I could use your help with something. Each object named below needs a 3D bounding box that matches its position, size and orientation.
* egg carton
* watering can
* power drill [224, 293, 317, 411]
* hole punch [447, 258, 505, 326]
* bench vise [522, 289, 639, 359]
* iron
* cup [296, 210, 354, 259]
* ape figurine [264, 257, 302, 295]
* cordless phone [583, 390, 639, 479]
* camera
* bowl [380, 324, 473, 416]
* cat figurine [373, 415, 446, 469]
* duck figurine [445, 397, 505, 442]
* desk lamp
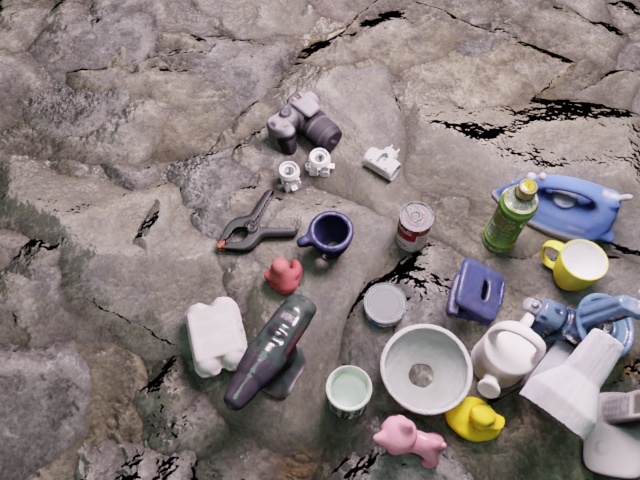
[{"bbox_3d":[-0.198,0.186,1.103,0.107,0.069,0.150,-16,65,-6],"label":"egg carton"},{"bbox_3d":[0.336,0.202,1.015,0.101,0.194,0.173,12,65,7],"label":"watering can"},{"bbox_3d":[-0.081,0.213,1.010,0.075,0.208,0.230,26,68,13],"label":"power drill"},{"bbox_3d":[0.310,0.100,1.121,0.101,0.091,0.109,15,66,8],"label":"hole punch"},{"bbox_3d":[0.479,0.148,1.024,0.207,0.220,0.121,0,64,1],"label":"bench vise"},{"bbox_3d":[0.496,-0.089,1.180,0.258,0.141,0.119,18,66,10],"label":"iron"},{"bbox_3d":[0.011,0.004,1.171,0.118,0.095,0.091,-19,65,-8],"label":"cup"},{"bbox_3d":[-0.075,0.064,1.146,0.078,0.092,0.076,-4,64,-1],"label":"ape figurine"},{"bbox_3d":[0.519,0.321,0.959,0.094,0.185,0.147,12,65,7],"label":"cordless phone"},{"bbox_3d":[-0.029,-0.257,1.294,0.143,0.101,0.136,-42,70,-17],"label":"camera"},{"bbox_3d":[0.193,0.245,1.063,0.167,0.075,0.167,0,64,1],"label":"bowl"},{"bbox_3d":[0.157,0.344,0.993,0.127,0.118,0.067,14,66,8],"label":"cat figurine"},{"bbox_3d":[0.279,0.315,1.022,0.104,0.086,0.077,19,66,10],"label":"duck figurine"},{"bbox_3d":[0.427,0.243,0.983,0.117,0.213,0.203,37,70,17],"label":"desk lamp"}]
